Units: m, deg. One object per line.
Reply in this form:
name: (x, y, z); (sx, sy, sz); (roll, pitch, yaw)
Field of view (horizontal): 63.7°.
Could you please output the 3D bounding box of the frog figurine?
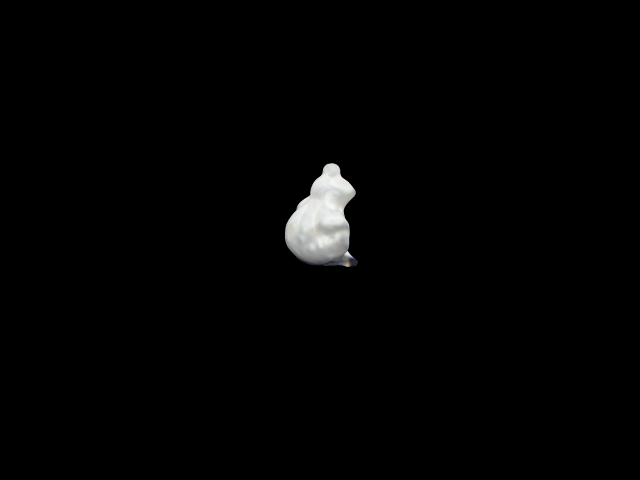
frog figurine: (0.003, -0.043, 0.850); (0.123, 0.156, 0.140); (-6, 25, -14)
